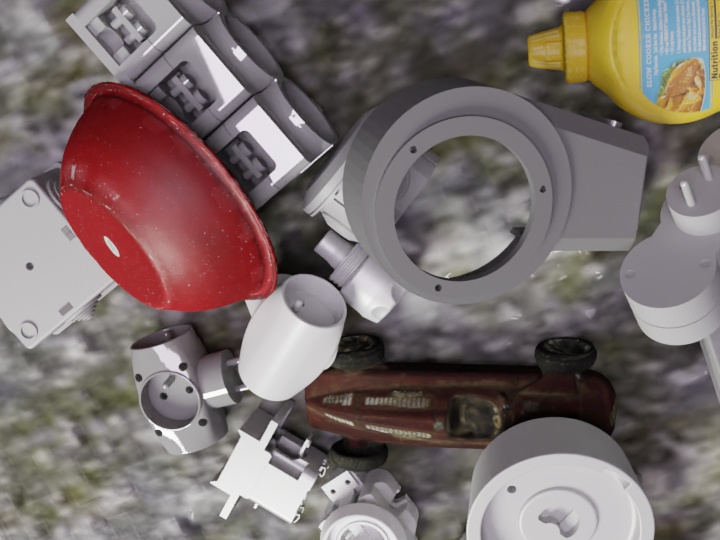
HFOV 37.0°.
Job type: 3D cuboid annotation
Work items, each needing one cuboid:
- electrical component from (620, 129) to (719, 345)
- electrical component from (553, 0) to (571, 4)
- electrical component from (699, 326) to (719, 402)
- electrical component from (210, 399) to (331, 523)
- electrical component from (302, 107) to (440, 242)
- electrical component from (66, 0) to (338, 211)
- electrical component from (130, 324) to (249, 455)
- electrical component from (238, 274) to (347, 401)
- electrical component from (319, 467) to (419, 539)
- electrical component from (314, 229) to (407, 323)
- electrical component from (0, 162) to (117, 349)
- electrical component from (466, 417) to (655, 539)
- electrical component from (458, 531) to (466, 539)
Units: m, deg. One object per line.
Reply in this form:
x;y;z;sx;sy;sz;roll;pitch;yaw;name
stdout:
0.192;-0.033;0.595;0.138;0.052;0.073;-52;136;-17;electrical component
0.096;-0.208;0.605;0.100;0.048;0.099;25;108;1;electrical component
0.249;0.027;0.611;0.109;0.108;0.056;-16;136;13;electrical component
-0.058;0.134;0.726;0.064;0.042;0.081;31;108;5;electrical component
0.006;-0.056;0.646;0.051;0.080;0.080;37;108;-8;electrical component
-0.086;-0.113;0.639;0.062;0.089;0.150;-39;96;16;electrical component
-0.104;0.075;0.718;0.079;0.044;0.077;-15;103;12;electrical component
-0.049;0.029;0.688;0.044;0.079;0.077;0;140;-33;electrical component
0.005;0.174;0.721;0.058;0.057;0.078;-35;97;16;electrical component
0.000;0.000;0.681;0.062;0.043;0.043;39;107;-1;electrical component
-0.208;-0.008;0.709;0.100;0.048;0.099;-37;97;16;electrical component
0.117;0.140;0.649;0.108;0.060;0.108;1;114;3;electrical component
0.064;0.212;0.732;0.044;0.044;0.065;45;112;-5;electrical component
